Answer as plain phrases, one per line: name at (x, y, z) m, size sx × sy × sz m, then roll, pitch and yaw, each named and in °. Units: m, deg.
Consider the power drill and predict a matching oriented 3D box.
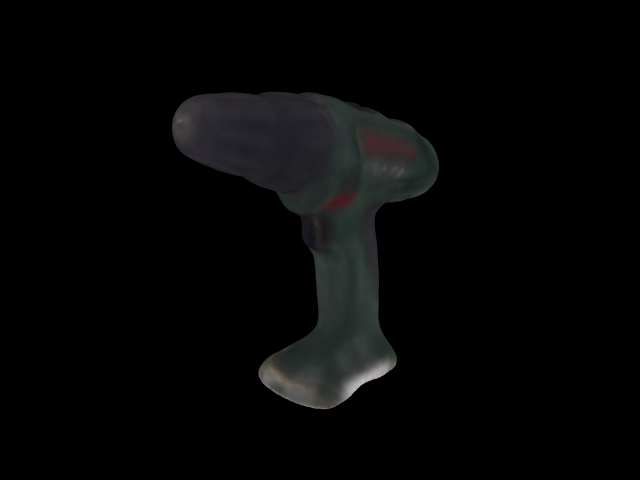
power drill at (0.004, 0.001, 0.400) m, size 0.075 × 0.208 × 0.230 m, roll 14°, pitch 22°, yaw 38°
